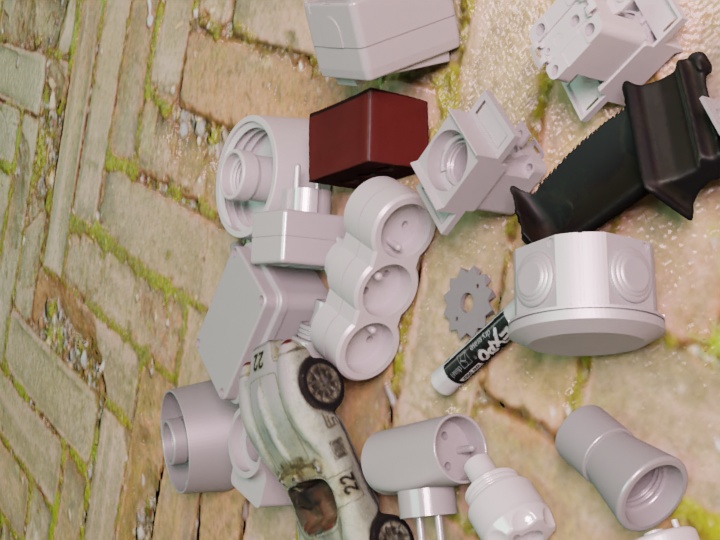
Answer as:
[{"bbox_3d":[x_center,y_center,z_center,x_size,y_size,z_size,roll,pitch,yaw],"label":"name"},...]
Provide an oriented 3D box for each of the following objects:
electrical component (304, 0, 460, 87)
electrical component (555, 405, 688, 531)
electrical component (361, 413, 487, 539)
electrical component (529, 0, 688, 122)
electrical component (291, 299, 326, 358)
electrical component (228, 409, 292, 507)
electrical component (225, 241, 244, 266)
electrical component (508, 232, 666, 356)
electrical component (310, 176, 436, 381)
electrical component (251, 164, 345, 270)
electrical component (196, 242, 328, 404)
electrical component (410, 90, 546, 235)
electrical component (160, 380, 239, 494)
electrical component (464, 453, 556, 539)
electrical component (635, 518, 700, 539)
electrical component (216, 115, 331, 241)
[{"bbox_3d":[0.021,-0.164,0.726,0.062,0.096,0.061,19,129,54],"label":"electrical component"},{"bbox_3d":[0.133,0.100,0.565,0.065,0.044,0.044,43,119,54],"label":"electrical component"},{"bbox_3d":[0.042,0.136,0.683,0.077,0.044,0.079,-24,66,51],"label":"electrical component"},{"bbox_3d":[0.130,-0.124,0.581,0.081,0.064,0.042,-49,48,40],"label":"electrical component"},{"bbox_3d":[-0.030,0.053,0.797,0.043,0.043,0.062,17,98,54],"label":"electrical component"},{"bbox_3d":[-0.063,0.130,0.820,0.050,0.056,0.089,27,107,53],"label":"electrical component"},{"bbox_3d":[-0.100,0.005,0.909,0.035,0.035,0.061,-41,51,44],"label":"electrical component"},{"bbox_3d":[0.118,0.014,0.565,0.080,0.080,0.051,-20,64,52],"label":"electrical component"},{"bbox_3d":[0.000,0.000,0.754,0.074,0.052,0.138,37,116,50],"label":"electrical component"},{"bbox_3d":[-0.041,-0.041,0.805,0.047,0.066,0.076,-2,84,54],"label":"electrical component"},{"bbox_3d":[-0.079,0.043,0.849,0.078,0.057,0.113,56,131,42],"label":"electrical component"},{"bbox_3d":[0.074,-0.062,0.651,0.081,0.064,0.042,-54,45,35],"label":"electrical component"},{"bbox_3d":[-0.136,0.145,0.934,0.099,0.064,0.099,175,90,-65],"label":"electrical component"},{"bbox_3d":[0.082,0.135,0.628,0.043,0.043,0.062,-62,39,28],"label":"electrical component"},{"bbox_3d":[0.156,0.162,0.524,0.040,0.040,0.078,-44,51,42],"label":"electrical component"},{"bbox_3d":[-0.077,-0.073,0.865,0.108,0.060,0.108,-12,76,54],"label":"electrical component"}]
